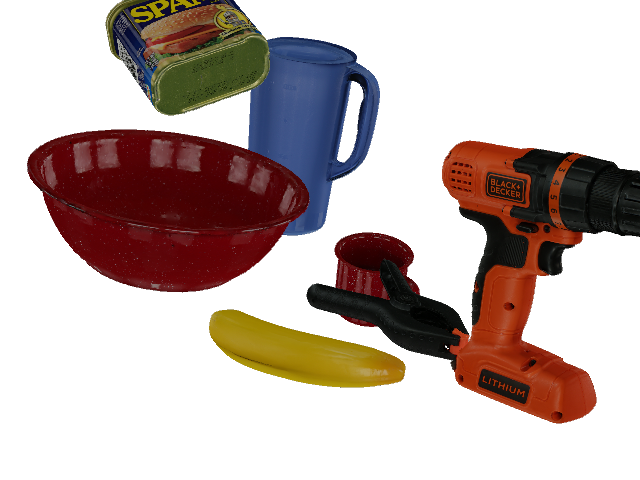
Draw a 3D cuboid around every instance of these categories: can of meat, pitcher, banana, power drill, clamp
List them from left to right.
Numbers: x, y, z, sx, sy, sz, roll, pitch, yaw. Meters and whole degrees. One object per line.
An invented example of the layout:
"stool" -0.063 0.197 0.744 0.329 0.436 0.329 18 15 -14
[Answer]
"can of meat" -0.100 -0.148 0.814 0.102 0.084 0.057 -23 -36 -19
"banana" -0.027 0.080 0.830 0.069 0.037 0.198 -18 23 -41
"pitcher" -0.023 -0.132 1.376 0.144 0.243 0.149 -3 25 -22
"clamp" 0.085 0.067 1.069 0.172 0.039 0.120 26 38 30
"power drill" 0.163 0.029 0.754 0.057 0.188 0.185 -12 21 -41

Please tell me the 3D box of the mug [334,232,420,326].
"mug" 0.069 0.053 1.255 0.117 0.081 0.093 26 36 32

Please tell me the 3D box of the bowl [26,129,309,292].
"bowl" -0.090 -0.014 0.622 0.162 0.055 0.162 9 21 -4
